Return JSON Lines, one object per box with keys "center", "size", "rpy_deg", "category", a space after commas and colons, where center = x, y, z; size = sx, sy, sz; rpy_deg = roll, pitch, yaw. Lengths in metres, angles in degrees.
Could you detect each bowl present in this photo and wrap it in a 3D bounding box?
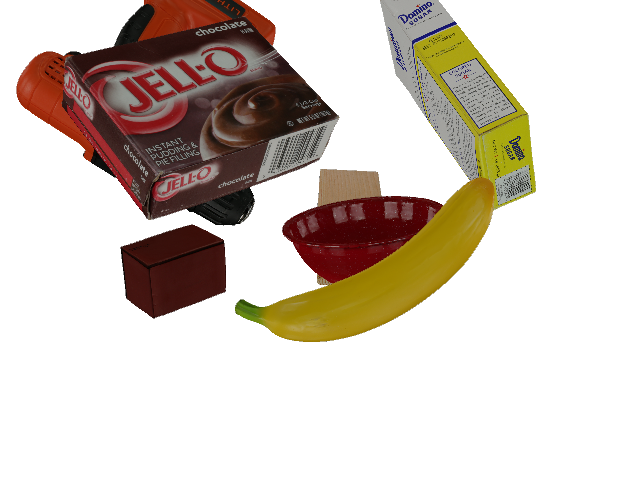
{"center": [0.046, 0.004, 1.033], "size": [0.162, 0.055, 0.162], "rpy_deg": [-7, 17, 2], "category": "bowl"}

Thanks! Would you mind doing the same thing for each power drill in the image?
{"center": [-0.103, -0.113, 0.791], "size": [0.184, 0.187, 0.057], "rpy_deg": [34, -43, -6], "category": "power drill"}

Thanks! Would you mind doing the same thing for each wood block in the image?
{"center": [0.041, -0.021, 1.535], "size": [0.091, 0.090, 0.206], "rpy_deg": [3, 27, -2], "category": "wood block"}

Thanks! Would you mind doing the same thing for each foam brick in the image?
{"center": [-0.129, 0.025, 0.943], "size": [0.078, 0.051, 0.053], "rpy_deg": [-20, 29, -32], "category": "foam brick"}

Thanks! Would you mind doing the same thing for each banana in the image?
{"center": [0.043, 0.019, 0.699], "size": [0.197, 0.070, 0.037], "rpy_deg": [-26, -34, -12], "category": "banana"}

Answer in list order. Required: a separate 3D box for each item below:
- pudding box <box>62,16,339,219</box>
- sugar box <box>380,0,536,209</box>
{"center": [-0.062, -0.066, 0.548], "size": [0.113, 0.090, 0.039], "rpy_deg": [-20, -32, -35], "category": "pudding box"}
{"center": [0.106, -0.116, 0.833], "size": [0.048, 0.176, 0.093], "rpy_deg": [-23, -38, -2], "category": "sugar box"}
